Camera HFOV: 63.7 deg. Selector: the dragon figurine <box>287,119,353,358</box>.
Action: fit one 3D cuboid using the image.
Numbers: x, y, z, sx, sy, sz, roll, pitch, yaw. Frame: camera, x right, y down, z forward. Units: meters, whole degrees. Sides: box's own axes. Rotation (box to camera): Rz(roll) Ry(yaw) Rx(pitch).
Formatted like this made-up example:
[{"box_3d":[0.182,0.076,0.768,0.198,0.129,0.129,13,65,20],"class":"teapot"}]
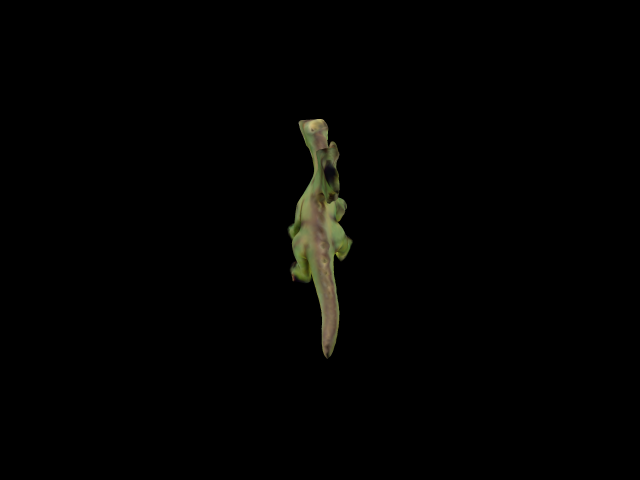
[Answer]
[{"box_3d":[0.003,-0.043,0.850,0.122,0.420,0.237,-5,-38,-4],"class":"dragon figurine"}]
